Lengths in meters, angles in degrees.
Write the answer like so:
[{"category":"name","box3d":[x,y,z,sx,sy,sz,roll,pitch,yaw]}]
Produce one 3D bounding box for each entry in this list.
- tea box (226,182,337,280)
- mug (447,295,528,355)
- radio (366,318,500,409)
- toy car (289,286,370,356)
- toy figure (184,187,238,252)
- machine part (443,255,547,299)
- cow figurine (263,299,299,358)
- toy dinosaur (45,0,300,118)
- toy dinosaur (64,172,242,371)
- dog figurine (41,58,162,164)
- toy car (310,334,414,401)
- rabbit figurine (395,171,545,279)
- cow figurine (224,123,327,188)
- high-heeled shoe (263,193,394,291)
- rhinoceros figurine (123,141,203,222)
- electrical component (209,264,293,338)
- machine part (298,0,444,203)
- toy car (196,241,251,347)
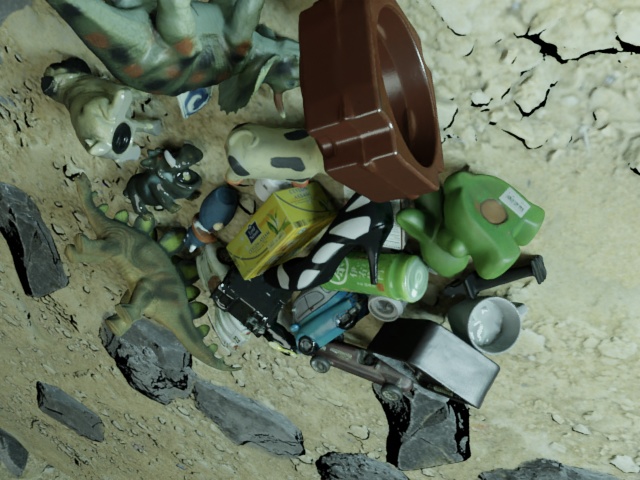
[{"category":"tea box","box3d":[-0.063,-0.012,0.843,0.169,0.098,0.068,-43,73,42]},{"category":"mug","box3d":[0.243,0.114,0.797,0.080,0.109,0.107,65,167,-4]},{"category":"radio","box3d":[0.167,0.183,0.828,0.131,0.073,0.229,35,170,-4]},{"category":"toy car","box3d":[0.006,0.122,0.925,0.103,0.109,0.161,52,125,6]},{"category":"toy figure","box3d":[-0.192,-0.031,0.933,0.058,0.064,0.154,29,135,-16]},{"category":"machine part","box3d":[0.248,0.056,0.763,0.139,0.084,0.039,-16,82,25]},{"category":"cow figurine","box3d":[-0.093,0.144,0.998,0.167,0.098,0.068,37,140,-2]},{"category":"toy dinosaur","box3d":[-0.152,-0.218,0.590,0.131,0.405,0.192,44,129,28]},{"category":"toy dinosaur","box3d":[-0.302,0.084,0.985,0.105,0.198,0.470,-12,109,46]},{"category":"dog figurine","box3d":[-0.365,-0.199,0.822,0.191,0.172,0.121,16,121,7]},{"category":"toy car","box3d":[0.074,0.219,0.972,0.202,0.089,0.053,19,135,15]},{"category":"rabbit figurine","box3d":[0.178,-0.006,0.719,0.159,0.121,0.170,36,149,3]},{"category":"cow figurine","box3d":[-0.030,-0.120,0.729,0.195,0.085,0.127,3,170,-11]},{"category":"high-heeled shoe","box3d":[-0.002,-0.002,0.785,0.249,0.086,0.145,-4,92,37]},{"category":"rhinoceros figurine","box3d":[-0.261,-0.103,0.913,0.190,0.073,0.112,-20,104,40]},{"category":"electrical component","box3d":[-0.109,0.081,0.928,0.115,0.134,0.058,39,134,-8]},{"category":"machine part","box3d":[0.059,-0.151,0.578,0.087,0.201,0.201,-13,74,27]},{"category":"toy car","box3d":[-0.172,0.095,0.969,0.073,0.056,0.202,-47,57,43]}]
